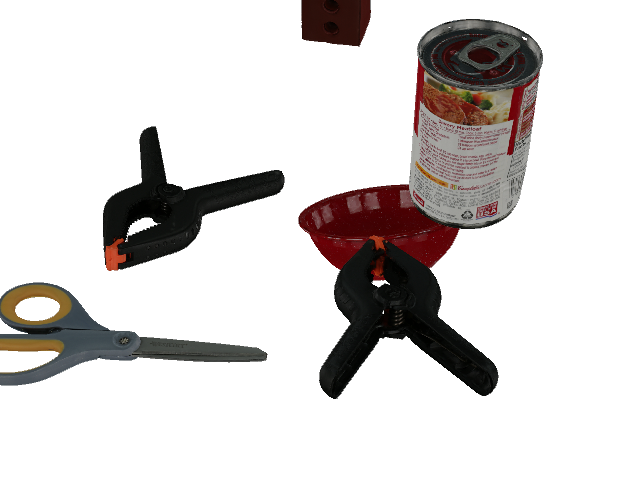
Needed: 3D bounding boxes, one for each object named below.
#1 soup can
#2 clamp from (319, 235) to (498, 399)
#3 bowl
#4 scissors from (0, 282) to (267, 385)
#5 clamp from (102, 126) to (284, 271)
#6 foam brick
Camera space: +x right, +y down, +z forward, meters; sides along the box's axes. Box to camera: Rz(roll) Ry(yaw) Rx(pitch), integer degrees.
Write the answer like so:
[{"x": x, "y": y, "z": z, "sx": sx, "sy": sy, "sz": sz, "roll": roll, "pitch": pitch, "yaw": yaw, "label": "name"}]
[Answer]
[{"x": 0.087, "y": -0.065, "z": 0.612, "sx": 0.068, "sy": 0.102, "sz": 0.068, "roll": 0, "pitch": 43, "yaw": 0, "label": "soup can"}, {"x": 0.062, "y": 0.056, "z": 0.768, "sx": 0.120, "sy": 0.039, "sz": 0.171, "roll": 9, "pitch": 36, "yaw": -3, "label": "clamp"}, {"x": 0.062, "y": -0.004, "z": 1.000, "sx": 0.162, "sy": 0.055, "sz": 0.162, "roll": -7, "pitch": 18, "yaw": 2, "label": "bowl"}, {"x": -0.141, "y": 0.059, "z": 0.732, "sx": 0.201, "sy": 0.016, "sz": 0.096, "roll": -7, "pitch": 43, "yaw": -5, "label": "scissors"}, {"x": -0.156, "y": -0.042, "z": 1.046, "sx": 0.165, "sy": 0.036, "sz": 0.209, "roll": 24, "pitch": 41, "yaw": 21, "label": "clamp"}, {"x": 0.014, "y": -0.212, "z": 0.903, "sx": 0.053, "sy": 0.078, "sz": 0.051, "roll": 8, "pitch": 46, "yaw": 9, "label": "foam brick"}]
